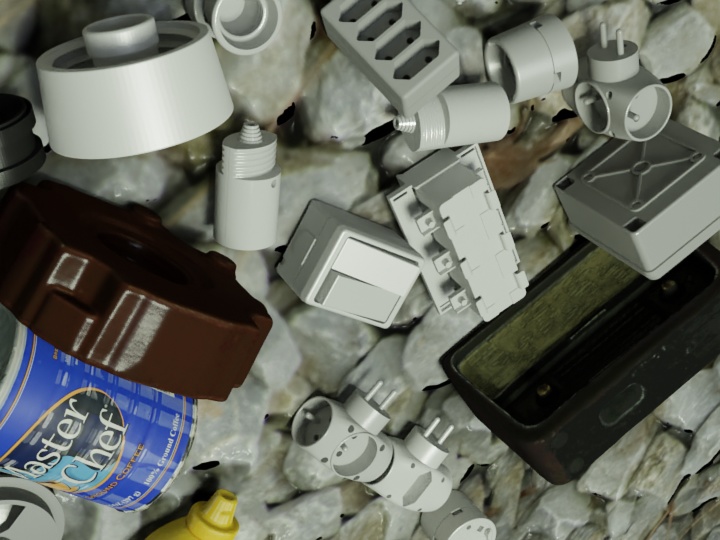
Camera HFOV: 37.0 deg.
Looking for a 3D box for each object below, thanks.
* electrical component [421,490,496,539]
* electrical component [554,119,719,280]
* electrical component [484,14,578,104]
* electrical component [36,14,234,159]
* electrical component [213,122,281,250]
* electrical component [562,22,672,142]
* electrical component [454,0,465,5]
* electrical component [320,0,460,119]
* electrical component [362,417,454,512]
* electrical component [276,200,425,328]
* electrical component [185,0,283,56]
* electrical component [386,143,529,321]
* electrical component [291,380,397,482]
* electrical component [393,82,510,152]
[{"bbox_3d":[0.087,0.233,0.972,0.055,0.047,0.055,-14,123,-23],"label":"electrical component"},{"bbox_3d":[0.230,-0.061,0.849,0.109,0.109,0.056,-38,126,-6],"label":"electrical component"},{"bbox_3d":[0.121,-0.150,0.770,0.047,0.055,0.055,-22,125,-13],"label":"electrical component"},{"bbox_3d":[-0.131,-0.111,0.614,0.108,0.108,0.060,-19,118,-20],"label":"electrical component"},{"bbox_3d":[-0.075,-0.059,0.715,0.043,0.043,0.081,-8,120,-26],"label":"electrical component"},{"bbox_3d":[0.188,-0.144,0.797,0.044,0.077,0.079,-25,126,-16],"label":"electrical component"},{"bbox_3d":[0.077,-0.221,0.698,0.061,0.062,0.096,-12,122,-24],"label":"electrical component"},{"bbox_3d":[0.022,-0.142,0.710,0.047,0.083,0.075,-41,167,-4],"label":"electrical component"},{"bbox_3d":[0.049,0.159,0.910,0.077,0.043,0.079,32,98,-38],"label":"electrical component"},{"bbox_3d":[0.000,0.000,0.780,0.096,0.061,0.061,20,105,-36],"label":"electrical component"},{"bbox_3d":[-0.077,-0.158,0.648,0.045,0.055,0.045,-14,123,-23],"label":"electrical component"},{"bbox_3d":[0.080,-0.024,0.811,0.079,0.063,0.121,-33,128,-10],"label":"electrical component"},{"bbox_3d":[-0.002,0.122,0.859,0.079,0.044,0.077,-50,129,4],"label":"electrical component"},{"bbox_3d":[0.061,-0.109,0.765,0.081,0.043,0.043,-10,121,-25],"label":"electrical component"}]
